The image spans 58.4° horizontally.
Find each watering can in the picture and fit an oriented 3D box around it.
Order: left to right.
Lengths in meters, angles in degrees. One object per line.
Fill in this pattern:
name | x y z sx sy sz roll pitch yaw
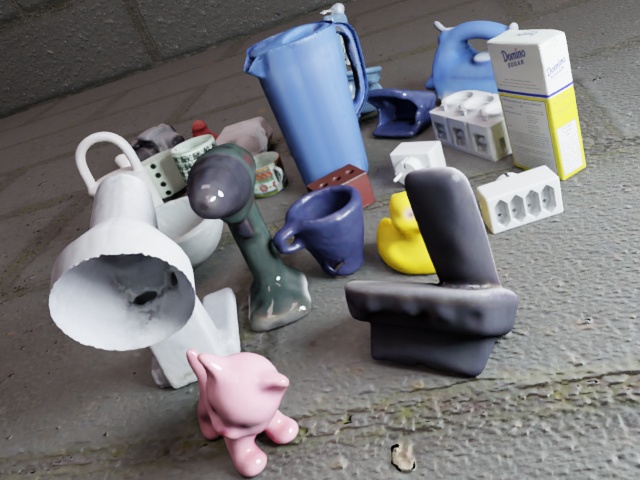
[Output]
watering can | -0.329 -0.088 0.947 0.101 0.194 0.172 -30 29 -17

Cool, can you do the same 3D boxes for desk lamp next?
desk lamp | -0.170 0.049 0.580 0.118 0.214 0.203 -21 28 -1

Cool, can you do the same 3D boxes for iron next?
iron | 0.294 -0.312 0.981 0.119 0.142 0.257 -35 31 -25

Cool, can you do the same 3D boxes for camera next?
camera | -0.373 -0.185 1.247 0.142 0.101 0.137 7 39 42

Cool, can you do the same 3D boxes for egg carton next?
egg carton | -0.150 -0.187 1.135 0.107 0.069 0.150 -13 29 14

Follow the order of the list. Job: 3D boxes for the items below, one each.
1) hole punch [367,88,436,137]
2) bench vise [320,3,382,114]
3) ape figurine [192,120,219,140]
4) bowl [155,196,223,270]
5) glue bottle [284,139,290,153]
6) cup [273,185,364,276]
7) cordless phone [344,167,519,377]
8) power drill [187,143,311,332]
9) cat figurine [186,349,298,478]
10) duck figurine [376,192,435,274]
hole punch | 0.141 -0.239 1.009 0.108 0.091 0.101 12 42 45
bench vise | 0.044 -0.317 1.073 0.121 0.220 0.207 -8 31 23
ape figurine | -0.244 -0.208 1.210 0.078 0.092 0.076 -20 28 1
bowl | -0.209 0.005 0.832 0.167 0.075 0.167 -16 28 9
glue bottle | -0.071 -0.251 1.084 0.037 0.173 0.078 -21 28 0
cup | 0.006 0.002 0.670 0.118 0.095 0.091 -34 31 -23
cordless phone | 0.084 0.017 0.496 0.147 0.185 0.094 -2 34 31
power drill | -0.079 -0.009 0.626 0.075 0.209 0.229 -20 28 1
cat figurine | -0.072 0.128 0.478 0.067 0.118 0.127 -37 32 -28
duck figurine | 0.102 -0.016 0.648 0.078 0.086 0.104 -36 32 -26
